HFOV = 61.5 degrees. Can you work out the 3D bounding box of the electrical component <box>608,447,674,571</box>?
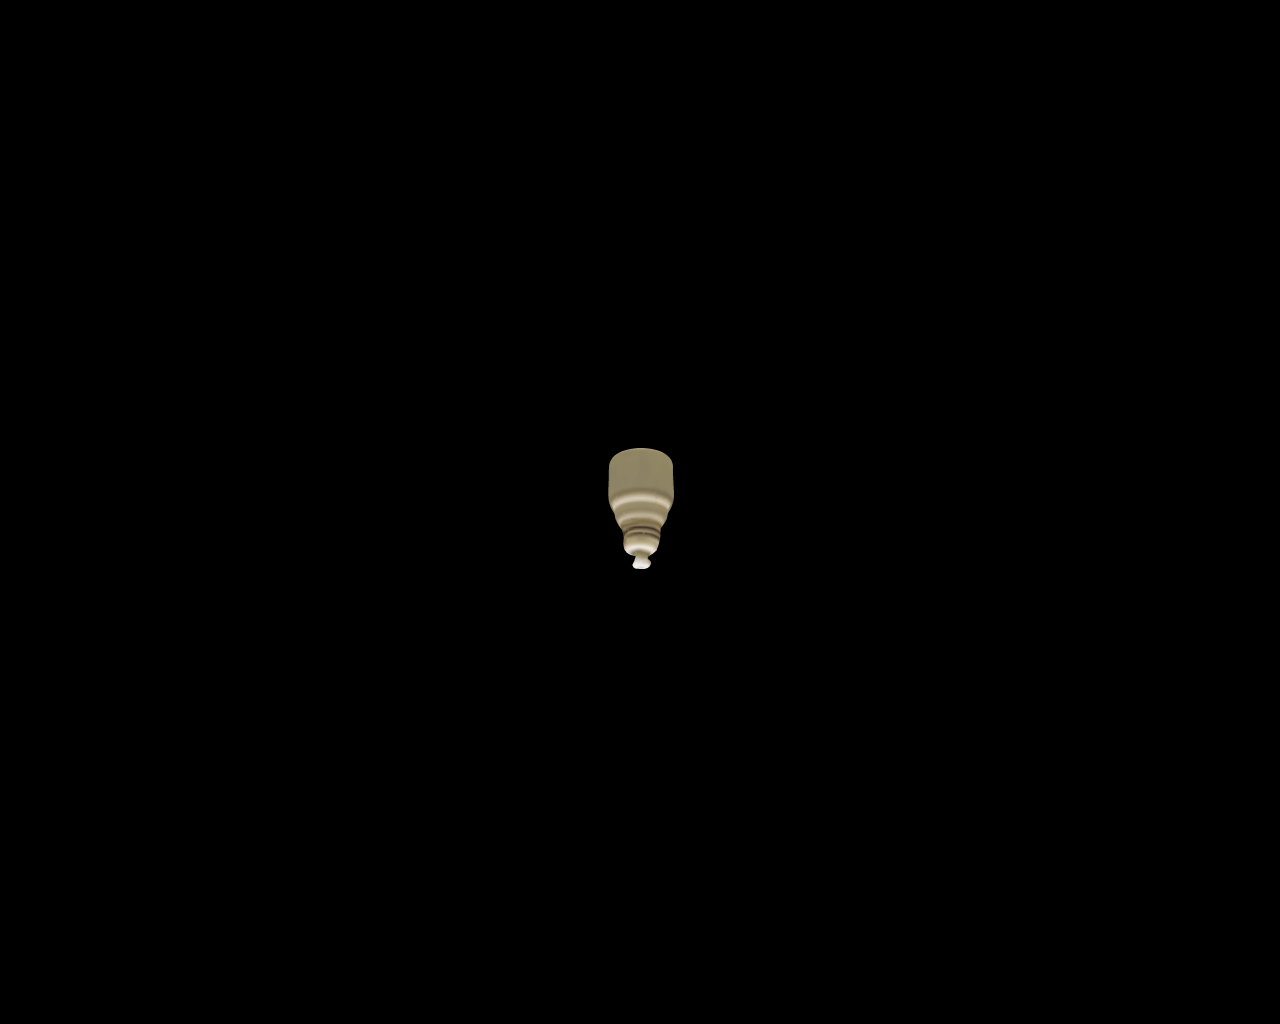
[{"bbox_3d":[0.001,-0.003,0.650,0.040,0.078,0.040,0,-25,0],"label":"electrical component"}]
